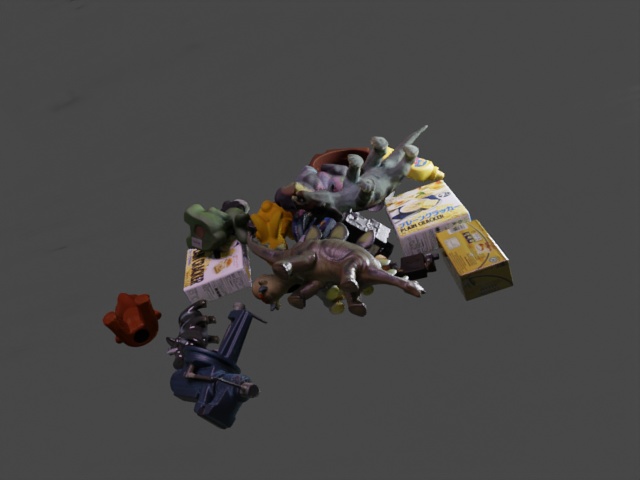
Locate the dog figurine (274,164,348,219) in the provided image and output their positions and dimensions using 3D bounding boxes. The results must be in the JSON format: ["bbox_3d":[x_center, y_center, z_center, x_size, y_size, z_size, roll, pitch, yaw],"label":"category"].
[{"bbox_3d":[-0.011,-0.124,1.387,0.192,0.108,0.219,-1,18,14],"label":"dog figurine"}]

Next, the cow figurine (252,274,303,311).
[{"bbox_3d":[-0.067,0.089,1.230,0.195,0.085,0.127,-23,19,14],"label":"cow figurine"}]

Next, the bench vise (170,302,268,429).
[{"bbox_3d":[-0.183,0.225,1.026,0.224,0.128,0.240,-18,42,47],"label":"bench vise"}]

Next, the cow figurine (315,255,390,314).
[{"bbox_3d":[0.069,0.083,1.170,0.167,0.068,0.098,-31,26,-15],"label":"cow figurine"}]

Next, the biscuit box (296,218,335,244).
[{"bbox_3d":[-0.003,-0.004,1.366,0.059,0.062,0.203,-4,33,30],"label":"biscuit box"}]

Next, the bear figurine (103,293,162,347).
[{"bbox_3d":[-0.465,0.173,1.322,0.120,0.131,0.196,-29,36,-15],"label":"bear figurine"}]

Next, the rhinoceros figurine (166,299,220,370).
[{"bbox_3d":[-0.287,0.211,1.188,0.112,0.073,0.190,-19,29,2],"label":"rhinoceros figurine"}]

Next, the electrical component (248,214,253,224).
[{"bbox_3d":[-0.239,-0.046,1.638,0.094,0.021,0.063,-29,29,-9],"label":"electrical component"}]

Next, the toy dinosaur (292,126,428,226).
[{"bbox_3d":[0.125,-0.139,1.322,0.405,0.192,0.131,-30,68,-33],"label":"toy dinosaur"}]

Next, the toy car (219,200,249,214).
[{"bbox_3d":[-0.308,-0.061,1.680,0.074,0.056,0.202,16,48,40],"label":"toy car"}]

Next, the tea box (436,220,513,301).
[{"bbox_3d":[0.306,0.037,1.080,0.098,0.068,0.170,-19,30,6],"label":"tea box"}]

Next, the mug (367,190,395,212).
[{"bbox_3d":[0.158,-0.145,1.457,0.081,0.109,0.107,-6,19,35],"label":"mug"}]

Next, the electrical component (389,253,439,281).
[{"bbox_3d":[0.202,0.054,1.147,0.102,0.045,0.078,-11,32,20],"label":"electrical component"}]

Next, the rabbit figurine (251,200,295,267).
[{"bbox_3d":[-0.112,-0.013,1.393,0.122,0.162,0.173,-7,49,5],"label":"rabbit figurine"}]

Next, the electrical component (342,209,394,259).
[{"bbox_3d":[0.094,0.008,1.208,0.115,0.134,0.058,-55,5,43],"label":"electrical component"}]

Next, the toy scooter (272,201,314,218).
[{"bbox_3d":[-0.082,-0.094,1.547,0.184,0.075,0.135,-13,34,-7],"label":"toy scooter"}]

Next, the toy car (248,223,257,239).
[{"bbox_3d":[-0.245,-0.014,1.558,0.202,0.053,0.089,-12,11,15],"label":"toy car"}]

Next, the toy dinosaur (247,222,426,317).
[{"bbox_3d":[-0.002,0.047,1.103,0.472,0.104,0.198,11,36,30],"label":"toy dinosaur"}]

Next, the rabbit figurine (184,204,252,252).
[{"bbox_3d":[-0.252,-0.047,1.423,0.159,0.121,0.170,7,24,33],"label":"rabbit figurine"}]

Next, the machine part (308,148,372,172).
[{"bbox_3d":[0.071,-0.196,1.582,0.202,0.087,0.201,0,31,13],"label":"machine part"}]
